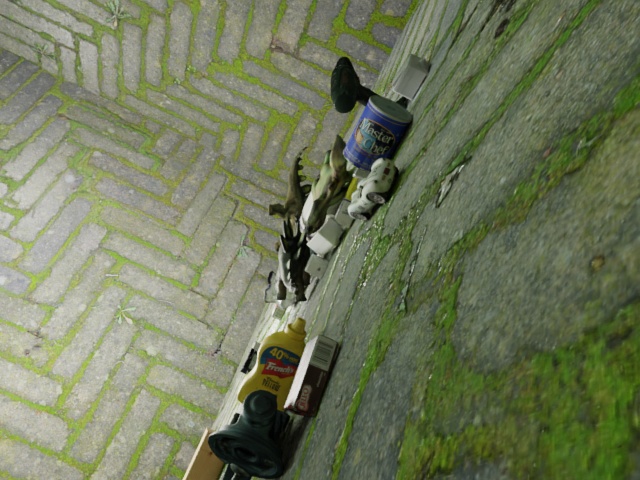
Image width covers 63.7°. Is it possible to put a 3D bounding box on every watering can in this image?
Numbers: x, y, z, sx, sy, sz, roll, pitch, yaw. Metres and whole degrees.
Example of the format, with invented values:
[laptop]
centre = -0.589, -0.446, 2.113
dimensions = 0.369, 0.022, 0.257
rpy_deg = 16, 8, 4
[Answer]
[watering can]
centre = 0.005, -0.084, 1.672
dimensions = 0.356, 0.104, 0.220
rpy_deg = -93, 24, -55

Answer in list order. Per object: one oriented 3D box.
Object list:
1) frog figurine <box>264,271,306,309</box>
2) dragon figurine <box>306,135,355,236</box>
[frog figurine]
centre = -0.091, 0.154, 1.657
dimensions = 0.158, 0.121, 0.140
rpy_deg = -13, 30, 36
[dragon figurine]
centre = 0.007, -0.106, 1.350
dimensions = 0.248, 0.122, 0.401
rpy_deg = -55, -11, -52
